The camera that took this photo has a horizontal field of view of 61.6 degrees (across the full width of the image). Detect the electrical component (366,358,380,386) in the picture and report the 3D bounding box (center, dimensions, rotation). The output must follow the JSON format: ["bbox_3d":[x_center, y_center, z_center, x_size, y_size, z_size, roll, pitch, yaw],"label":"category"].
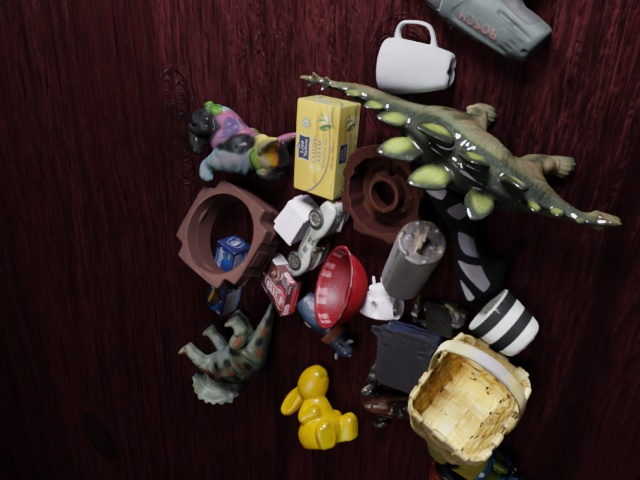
[{"bbox_3d":[0.117,0.257,1.056,0.021,0.063,0.094,32,126,26],"label":"electrical component"}]

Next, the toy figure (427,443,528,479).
[{"bbox_3d":[0.275,0.389,0.949,0.180,0.089,0.082,39,106,8],"label":"toy figure"}]

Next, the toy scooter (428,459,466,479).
[{"bbox_3d":[0.272,0.498,1.017,0.184,0.075,0.135,38,129,17],"label":"toy scooter"}]

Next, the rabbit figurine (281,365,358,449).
[{"bbox_3d":[-0.005,0.364,1.192,0.162,0.122,0.173,-18,81,52],"label":"rabbit figurine"}]

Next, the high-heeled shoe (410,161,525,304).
[{"bbox_3d":[0.205,-0.012,0.854,0.249,0.086,0.145,45,125,6],"label":"high-heeled shoe"}]

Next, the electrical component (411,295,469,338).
[{"bbox_3d":[0.207,0.133,0.943,0.102,0.045,0.078,19,117,35],"label":"electrical component"}]

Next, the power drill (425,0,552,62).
[{"bbox_3d":[0.236,-0.363,0.697,0.232,0.086,0.207,49,127,12],"label":"power drill"}]

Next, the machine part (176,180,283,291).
[{"bbox_3d":[-0.192,-0.009,1.149,0.202,0.087,0.201,35,99,24],"label":"machine part"}]

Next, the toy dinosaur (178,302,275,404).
[{"bbox_3d":[-0.202,0.285,1.312,0.405,0.131,0.192,-29,100,39],"label":"toy dinosaur"}]

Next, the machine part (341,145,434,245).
[{"bbox_3d":[0.117,-0.081,0.927,0.180,0.056,0.179,16,116,36],"label":"machine part"}]

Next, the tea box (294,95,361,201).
[{"bbox_3d":[0.011,-0.168,0.973,0.098,0.068,0.169,20,120,33],"label":"tea box"}]

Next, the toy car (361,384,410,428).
[{"bbox_3d":[0.158,0.329,1.060,0.202,0.053,0.089,-16,100,42],"label":"toy car"}]

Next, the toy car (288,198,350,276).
[{"bbox_3d":[-0.002,-0.003,1.046,0.056,0.073,0.201,43,130,20],"label":"toy car"}]

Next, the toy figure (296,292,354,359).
[{"bbox_3d":[0.017,0.177,1.116,0.154,0.058,0.064,48,139,9],"label":"toy figure"}]

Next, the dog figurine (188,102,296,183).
[{"bbox_3d":[-0.148,-0.201,1.074,0.219,0.108,0.191,-9,98,38],"label":"dog figurine"}]

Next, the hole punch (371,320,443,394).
[{"bbox_3d":[0.170,0.207,0.979,0.142,0.092,0.115,13,108,39],"label":"hole punch"}]

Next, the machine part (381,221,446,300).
[{"bbox_3d":[0.150,0.037,0.882,0.079,0.079,0.243,45,161,17],"label":"machine part"}]

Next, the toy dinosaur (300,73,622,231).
[{"bbox_3d":[0.185,-0.132,0.752,0.472,0.198,0.105,34,123,24],"label":"toy dinosaur"}]

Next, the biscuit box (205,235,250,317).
[{"bbox_3d":[-0.218,0.086,1.276,0.063,0.059,0.202,36,126,25],"label":"biscuit box"}]

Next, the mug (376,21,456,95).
[{"bbox_3d":[0.151,-0.271,0.813,0.107,0.081,0.109,15,110,23],"label":"mug"}]
